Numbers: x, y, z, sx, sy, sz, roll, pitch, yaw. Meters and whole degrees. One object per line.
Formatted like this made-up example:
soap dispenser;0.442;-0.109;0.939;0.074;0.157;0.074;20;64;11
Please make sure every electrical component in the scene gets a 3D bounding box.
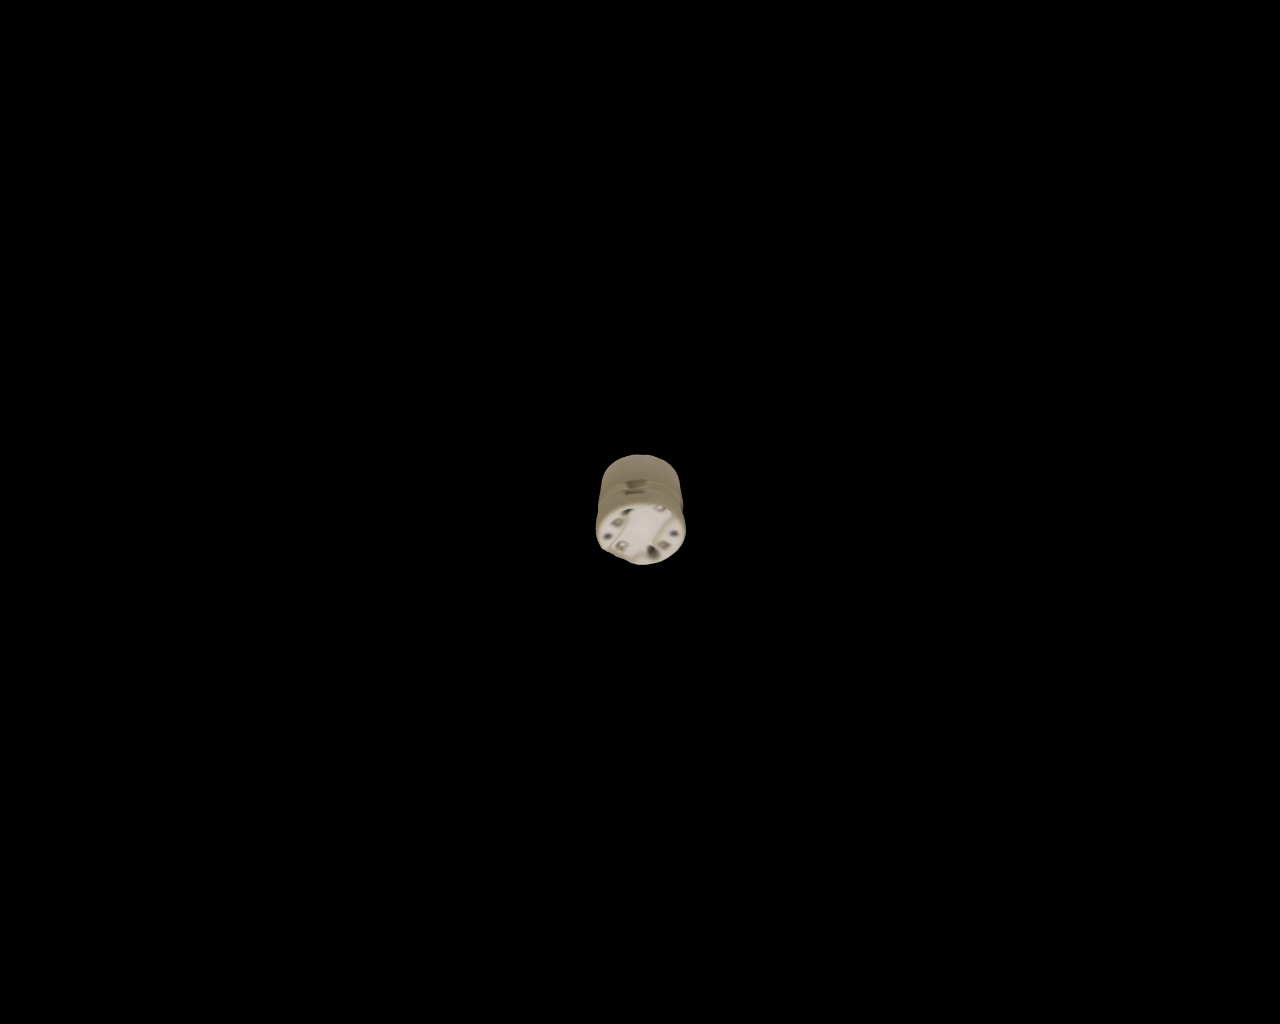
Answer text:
electrical component;0.001;-0.003;0.650;0.055;0.047;0.055;0;-44;0
